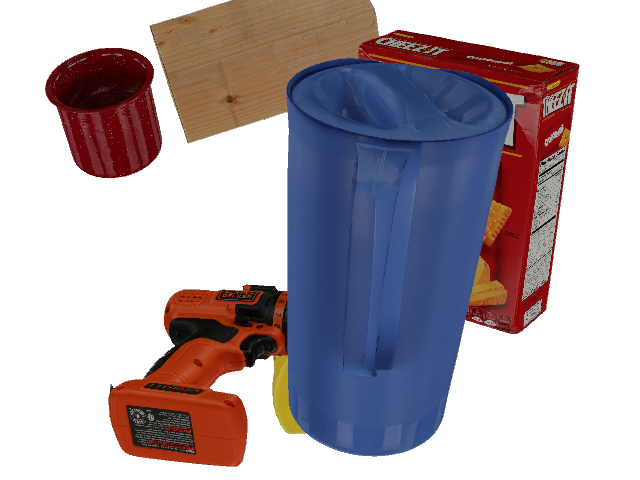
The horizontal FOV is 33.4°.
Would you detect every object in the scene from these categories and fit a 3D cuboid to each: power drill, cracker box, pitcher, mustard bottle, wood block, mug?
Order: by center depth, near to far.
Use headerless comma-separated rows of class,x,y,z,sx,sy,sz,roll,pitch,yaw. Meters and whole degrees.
pitcher,0.037,0.019,0.671,0.149,0.243,0.145,-17,35,-33
power drill,-0.060,0.095,0.809,0.185,0.057,0.187,1,23,20
cracker box,0.107,-0.047,0.863,0.164,0.214,0.072,17,29,30
mug,-0.188,-0.117,0.944,0.093,0.081,0.117,-14,45,-8
wood block,-0.051,-0.184,1.051,0.206,0.091,0.090,-18,46,-5
mustard bottle,-0.025,0.112,1.125,0.058,0.096,0.191,-3,26,-4
